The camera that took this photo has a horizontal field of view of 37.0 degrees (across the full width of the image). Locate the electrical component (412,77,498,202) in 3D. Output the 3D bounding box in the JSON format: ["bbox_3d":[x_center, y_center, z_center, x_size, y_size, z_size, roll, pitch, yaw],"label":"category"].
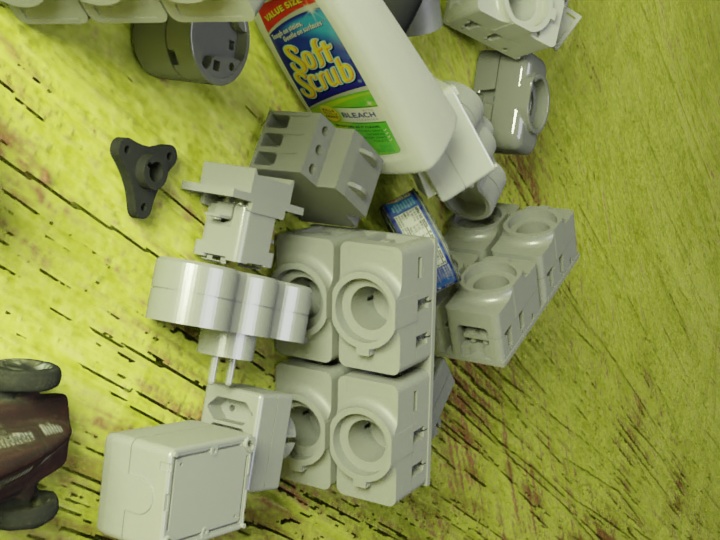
[{"bbox_3d":[0.062,-0.100,0.870,0.061,0.061,0.096,-33,115,-2],"label":"electrical component"}]

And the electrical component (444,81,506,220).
[{"bbox_3d":[0.098,-0.117,0.970,0.073,0.052,0.138,-62,144,-31],"label":"electrical component"}]

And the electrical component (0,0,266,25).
[{"bbox_3d":[-0.116,-0.163,0.495,0.061,0.150,0.089,-64,145,-31],"label":"electrical component"}]

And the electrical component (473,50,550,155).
[{"bbox_3d":[0.145,-0.160,1.034,0.054,0.059,0.095,9,89,-60],"label":"electrical component"}]

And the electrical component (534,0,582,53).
[{"bbox_3d":[0.167,-0.245,1.040,0.042,0.081,0.064,-52,173,-8],"label":"electrical component"}]

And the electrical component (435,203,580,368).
[{"bbox_3d":[0.116,0.003,0.976,0.186,0.105,0.060,-46,135,-45],"label":"electrical component"}]

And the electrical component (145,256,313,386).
[{"bbox_3d":[-0.084,0.038,0.695,0.138,0.052,0.073,16,83,-60],"label":"electrical component"}]

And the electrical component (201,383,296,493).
[{"bbox_3d":[-0.070,0.114,0.743,0.077,0.047,0.065,12,86,-60],"label":"electrical component"}]

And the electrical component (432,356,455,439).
[{"bbox_3d":[0.049,0.128,0.951,0.083,0.047,0.075,-62,145,-31],"label":"electrical component"}]

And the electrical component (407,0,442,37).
[{"bbox_3d":[0.039,-0.230,0.852,0.043,0.043,0.081,-44,133,-47],"label":"electrical component"}]

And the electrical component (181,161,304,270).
[{"bbox_3d":[-0.077,-0.034,0.701,0.081,0.042,0.063,12,88,-60],"label":"electrical component"}]

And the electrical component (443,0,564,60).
[{"bbox_3d":[0.141,-0.279,0.962,0.089,0.062,0.150,19,79,-29],"label":"electrical component"}]

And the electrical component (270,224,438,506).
[{"bbox_3d":[-0.007,0.067,0.782,0.060,0.105,0.186,-18,112,-57],"label":"electrical component"}]

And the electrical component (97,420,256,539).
[{"bbox_3d":[-0.111,0.129,0.662,0.096,0.061,0.061,2,96,-60],"label":"electrical component"}]

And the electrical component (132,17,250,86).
[{"bbox_3d":[-0.100,-0.137,0.632,0.055,0.047,0.055,-21,115,-57],"label":"electrical component"}]
